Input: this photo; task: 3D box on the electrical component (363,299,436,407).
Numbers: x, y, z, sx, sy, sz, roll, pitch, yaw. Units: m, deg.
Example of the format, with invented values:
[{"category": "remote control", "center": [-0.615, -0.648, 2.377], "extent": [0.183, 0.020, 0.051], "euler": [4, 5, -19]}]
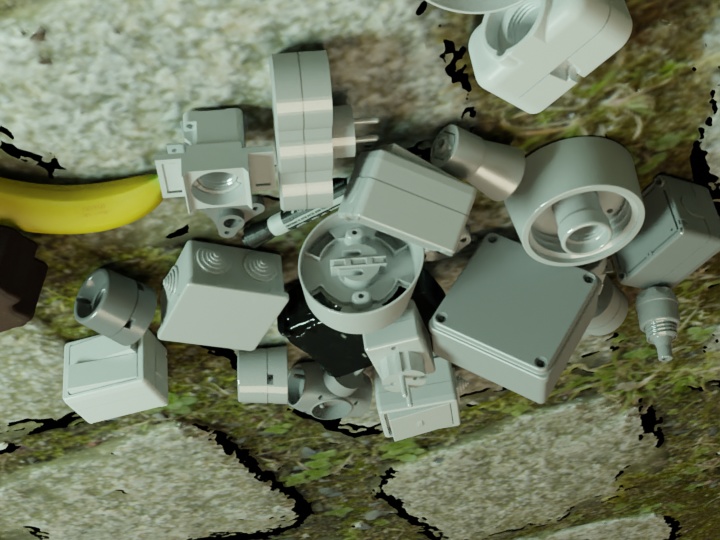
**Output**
[{"category": "electrical component", "center": [0.035, 0.076, 0.896], "extent": [0.047, 0.076, 0.065], "euler": [-14, 145, 9]}]

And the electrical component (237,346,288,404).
[{"category": "electrical component", "center": [-0.093, 0.101, 1.028], "extent": [0.047, 0.055, 0.055], "euler": [-1, 145, -5]}]

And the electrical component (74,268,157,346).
[{"category": "electrical component", "center": [-0.206, 0.030, 0.900], "extent": [0.055, 0.055, 0.047], "euler": [-32, 136, 31]}]

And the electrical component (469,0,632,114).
[{"category": "electrical component", "center": [0.119, -0.154, 0.701], "extent": [0.059, 0.053, 0.095], "euler": [21, 136, -35]}]

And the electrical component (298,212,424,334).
[{"category": "electrical component", "center": [0.000, 0.000, 0.863], "extent": [0.099, 0.099, 0.064], "euler": [-5, 151, -4]}]

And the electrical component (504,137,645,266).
[{"category": "electrical component", "center": [0.174, -0.047, 0.857], "extent": [0.108, 0.060, 0.108], "euler": [-6, 142, -5]}]

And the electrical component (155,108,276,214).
[{"category": "electrical component", "center": [-0.101, -0.078, 0.755], "extent": [0.081, 0.063, 0.042], "euler": [-4, 147, -5]}]

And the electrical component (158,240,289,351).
[{"category": "electrical component", "center": [-0.118, 0.022, 0.910], "extent": [0.100, 0.048, 0.099], "euler": [9, 142, -24]}]

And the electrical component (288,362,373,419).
[{"category": "electrical component", "center": [-0.022, 0.111, 1.065], "extent": [0.077, 0.044, 0.079], "euler": [13, 141, -28]}]

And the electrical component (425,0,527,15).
[{"category": "electrical component", "center": [0.070, -0.201, 0.634], "extent": [0.099, 0.064, 0.099], "euler": [5, 152, 3]}]

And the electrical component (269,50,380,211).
[{"category": "electrical component", "center": [-0.023, -0.096, 0.756], "extent": [0.074, 0.052, 0.138], "euler": [-5, 146, -5]}]

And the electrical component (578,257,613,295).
[{"category": "electrical component", "center": [0.190, -0.004, 0.943], "extent": [0.066, 0.048, 0.055], "euler": [-8, 153, -1]}]

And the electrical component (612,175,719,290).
[{"category": "electrical component", "center": [0.256, -0.025, 0.911], "extent": [0.061, 0.061, 0.096], "euler": [11, 141, -26]}]

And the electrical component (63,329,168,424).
[{"category": "electrical component", "center": [-0.230, 0.095, 0.981], "extent": [0.096, 0.061, 0.061], "euler": [-14, 145, 9]}]

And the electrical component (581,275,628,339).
[{"category": "electrical component", "center": [0.171, 0.041, 0.996], "extent": [0.138, 0.052, 0.074], "euler": [-26, 142, 24]}]

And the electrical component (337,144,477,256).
[{"category": "electrical component", "center": [0.041, -0.051, 0.799], "extent": [0.096, 0.061, 0.062], "euler": [20, 179, -15]}]

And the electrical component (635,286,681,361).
[{"category": "electrical component", "center": [0.252, 0.046, 0.901], "extent": [0.035, 0.061, 0.035], "euler": [-1, 153, -1]}]

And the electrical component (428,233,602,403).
[{"category": "electrical component", "center": [0.130, 0.038, 0.899], "extent": [0.109, 0.108, 0.056], "euler": [24, 152, 22]}]

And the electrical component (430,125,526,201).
[{"category": "electrical component", "center": [0.086, -0.083, 0.810], "extent": [0.065, 0.044, 0.044], "euler": [20, 137, -28]}]

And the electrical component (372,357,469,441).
[{"category": "electrical component", "center": [0.065, 0.131, 1.098], "extent": [0.096, 0.061, 0.061], "euler": [-10, 146, 3]}]
